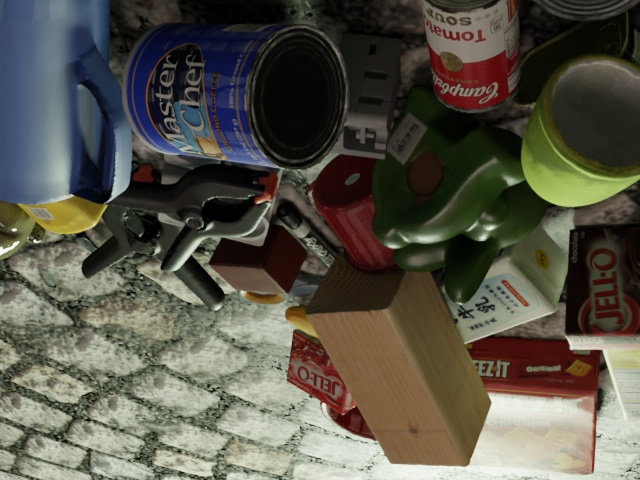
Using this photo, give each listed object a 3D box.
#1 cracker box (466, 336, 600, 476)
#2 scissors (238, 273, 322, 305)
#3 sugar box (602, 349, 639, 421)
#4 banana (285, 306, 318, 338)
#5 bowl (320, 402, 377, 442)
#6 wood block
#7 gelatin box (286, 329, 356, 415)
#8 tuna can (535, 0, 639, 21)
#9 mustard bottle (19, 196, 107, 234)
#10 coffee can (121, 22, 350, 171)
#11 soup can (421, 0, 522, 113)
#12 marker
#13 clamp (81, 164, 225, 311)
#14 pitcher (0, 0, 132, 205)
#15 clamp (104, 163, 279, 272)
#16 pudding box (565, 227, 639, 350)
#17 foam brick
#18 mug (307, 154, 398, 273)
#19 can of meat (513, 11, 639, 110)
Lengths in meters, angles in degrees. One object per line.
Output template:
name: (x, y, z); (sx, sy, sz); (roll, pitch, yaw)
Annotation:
cracker box: (0.239, 0.197, 1.242); (0.164, 0.072, 0.213); (2, 144, 15)
scissors: (-0.007, 0.058, 1.168); (0.201, 0.016, 0.096); (16, 148, -6)
sugar box: (0.311, 0.100, 1.057); (0.048, 0.093, 0.176); (-5, 144, 26)
banana: (0.060, 0.101, 1.185); (0.198, 0.037, 0.069); (9, 156, 4)
bowl: (0.084, 0.191, 1.298); (0.162, 0.055, 0.162); (9, 146, 6)
wood block: (0.079, 0.114, 1.014); (0.091, 0.090, 0.206); (-5, 127, 33)
gelatin box: (0.005, 0.148, 1.224); (0.089, 0.030, 0.073); (28, 124, 32)
tuna can: (0.182, -0.191, 0.722); (0.086, 0.033, 0.086); (9, 146, 6)
mustard bottle: (-0.292, -0.082, 1.014); (0.096, 0.058, 0.191); (7, 150, 39)
coffee can: (-0.063, -0.108, 0.786); (0.141, 0.102, 0.102); (11, 153, 42)
soup can: (0.110, -0.152, 0.774); (0.068, 0.068, 0.102); (2, 144, 15)
marker: (-0.007, 0.001, 1.080); (0.020, 0.020, 0.121); (-12, 140, 32)
clamp: (-0.169, 0.001, 1.114); (0.164, 0.036, 0.210); (17, 144, -1)
pitcher: (-0.218, -0.141, 0.840); (0.149, 0.145, 0.243); (3, 145, -13)
clamp: (-0.107, -0.021, 0.951); (0.172, 0.039, 0.120); (-6, 143, 25)
pudding box: (0.271, 0.044, 0.968); (0.090, 0.113, 0.039); (-2, 148, 20)
foam brick: (-0.062, 0.019, 1.080); (0.078, 0.053, 0.051); (3, 147, 41)
mug: (0.037, -0.032, 0.963); (0.117, 0.093, 0.081); (12, 149, 43)
can of meat: (0.212, -0.116, 0.803); (0.083, 0.057, 0.102); (32, 142, -30)
